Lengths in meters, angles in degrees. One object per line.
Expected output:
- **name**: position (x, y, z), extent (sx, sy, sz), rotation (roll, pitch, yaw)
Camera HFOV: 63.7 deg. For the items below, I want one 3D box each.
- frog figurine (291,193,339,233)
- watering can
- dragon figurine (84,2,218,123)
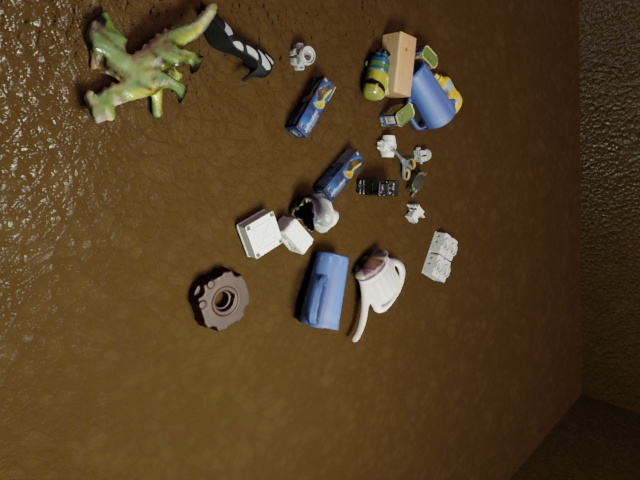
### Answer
- **frog figurine**: position (0.005, -0.082, 1.620), extent (0.138, 0.122, 0.159), rotation (16, 7, 38)
- **watering can**: position (0.191, 0.181, 1.846), extent (0.104, 0.220, 0.353), rotation (7, 45, 48)
- **dragon figurine**: position (-0.418, -0.443, 1.211), extent (0.240, 0.414, 0.122), rotation (27, -13, -33)
